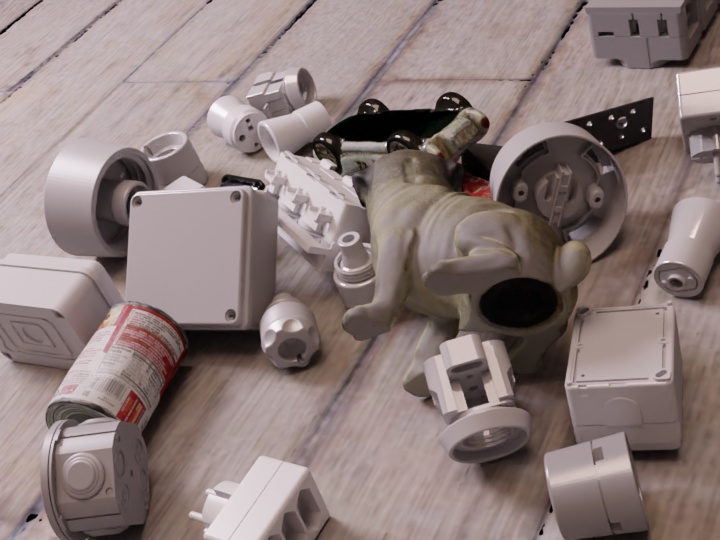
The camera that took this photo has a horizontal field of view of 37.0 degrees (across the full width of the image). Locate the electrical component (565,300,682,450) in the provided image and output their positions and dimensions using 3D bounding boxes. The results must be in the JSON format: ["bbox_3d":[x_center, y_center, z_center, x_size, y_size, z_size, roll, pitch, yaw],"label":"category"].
[{"bbox_3d":[0.166,0.064,0.665,0.062,0.061,0.096,-5,31,20],"label":"electrical component"}]

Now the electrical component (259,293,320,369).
[{"bbox_3d":[-0.054,0.041,0.804,0.043,0.043,0.062,-19,35,1],"label":"electrical component"}]

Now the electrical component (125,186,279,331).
[{"bbox_3d":[-0.124,-0.007,0.841,0.109,0.056,0.108,-1,83,24],"label":"electrical component"}]

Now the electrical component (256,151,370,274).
[{"bbox_3d":[-0.032,-0.049,0.881,0.079,0.063,0.121,8,21,-35],"label":"electrical component"}]

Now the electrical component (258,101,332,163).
[{"bbox_3d":[-0.060,-0.135,1.034,0.065,0.044,0.044,-29,37,-19],"label":"electrical component"}]

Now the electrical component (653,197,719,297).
[{"bbox_3d":[0.229,-0.013,0.746,0.044,0.044,0.065,9,50,33],"label":"electrical component"}]

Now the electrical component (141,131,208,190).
[{"bbox_3d":[-0.182,-0.101,1.040,0.055,0.047,0.055,-13,37,10],"label":"electrical component"}]

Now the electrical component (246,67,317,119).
[{"bbox_3d":[-0.078,-0.179,1.094,0.055,0.048,0.066,-11,37,24],"label":"electrical component"}]

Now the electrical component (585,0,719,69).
[{"bbox_3d":[0.284,-0.256,1.012,0.089,0.061,0.150,9,45,33],"label":"electrical component"}]

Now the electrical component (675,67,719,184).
[{"bbox_3d":[0.271,-0.104,0.823,0.047,0.083,0.075,-5,77,19],"label":"electrical component"}]

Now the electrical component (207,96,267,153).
[{"bbox_3d":[-0.120,-0.145,1.069,0.045,0.045,0.055,-34,39,-18],"label":"electrical component"}]

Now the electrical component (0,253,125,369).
[{"bbox_3d":[-0.251,0.033,0.875,0.113,0.078,0.057,5,46,29],"label":"electrical component"}]

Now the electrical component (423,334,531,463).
[{"bbox_3d":[0.074,0.084,0.670,0.058,0.078,0.057,-16,57,4],"label":"electrical component"}]

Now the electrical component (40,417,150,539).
[{"bbox_3d":[-0.174,0.136,0.708,0.051,0.080,0.080,-8,38,6],"label":"electrical component"}]

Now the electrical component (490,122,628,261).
[{"bbox_3d":[0.145,-0.057,0.796,0.099,0.099,0.064,-17,30,4],"label":"electrical component"}]

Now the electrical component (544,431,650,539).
[{"bbox_3d":[0.133,0.123,0.606,0.047,0.055,0.055,-15,37,13],"label":"electrical component"}]

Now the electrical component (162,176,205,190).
[{"bbox_3d":[-0.148,-0.036,0.935,0.059,0.053,0.095,-37,40,-23],"label":"electrical component"}]

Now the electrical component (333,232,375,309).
[{"bbox_3d":[0.000,0.000,0.815,0.043,0.062,0.043,-13,37,10],"label":"electrical component"}]

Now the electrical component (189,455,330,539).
[{"bbox_3d":[-0.071,0.153,0.665,0.077,0.047,0.065,8,45,32],"label":"electrical component"}]

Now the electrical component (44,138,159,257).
[{"bbox_3d":[-0.223,-0.062,0.964,0.060,0.108,0.108,8,44,24],"label":"electrical component"}]
